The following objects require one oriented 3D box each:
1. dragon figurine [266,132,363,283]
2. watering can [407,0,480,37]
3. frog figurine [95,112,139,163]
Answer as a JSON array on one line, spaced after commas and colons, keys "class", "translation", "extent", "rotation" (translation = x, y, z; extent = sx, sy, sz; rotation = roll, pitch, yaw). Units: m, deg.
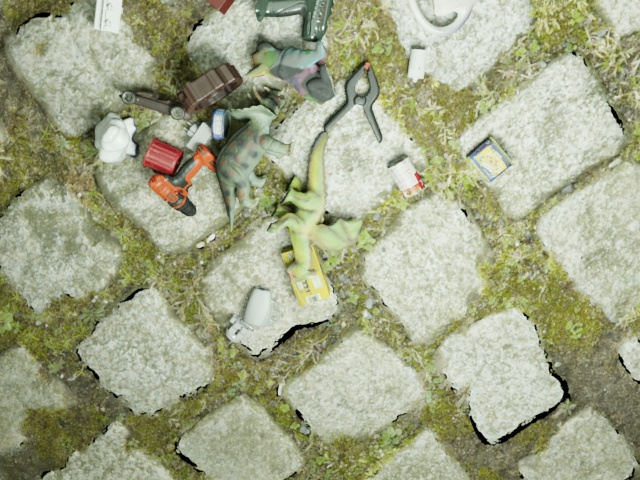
[{"class": "dragon figurine", "translation": [0.004, -0.071, 1.414], "extent": [0.242, 0.411, 0.122], "rotation": [31, -2, -5]}, {"class": "watering can", "translation": [0.307, -0.687, 1.265], "extent": [0.224, 0.342, 0.106], "rotation": [-19, 21, 7]}, {"class": "frog figurine", "translation": [-0.562, -0.272, 1.385], "extent": [0.123, 0.136, 0.161], "rotation": [20, 14, -1]}]
